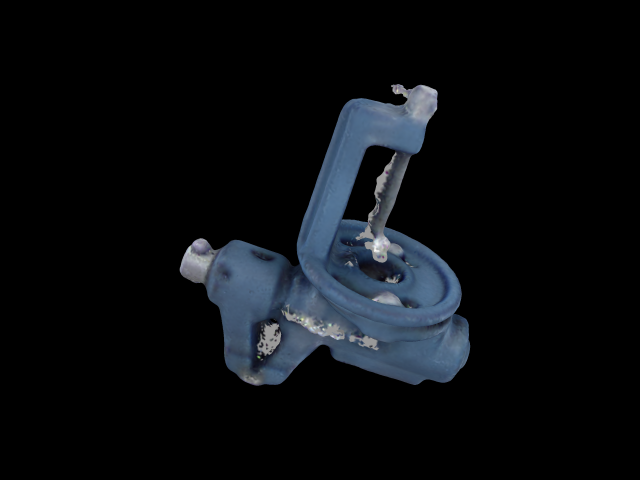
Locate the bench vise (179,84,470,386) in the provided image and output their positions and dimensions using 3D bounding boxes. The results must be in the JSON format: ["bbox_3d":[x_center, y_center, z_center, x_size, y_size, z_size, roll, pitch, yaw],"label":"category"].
[{"bbox_3d":[0.005,0.007,0.389,0.207,0.220,0.121,-5,28,-9],"label":"bench vise"}]
